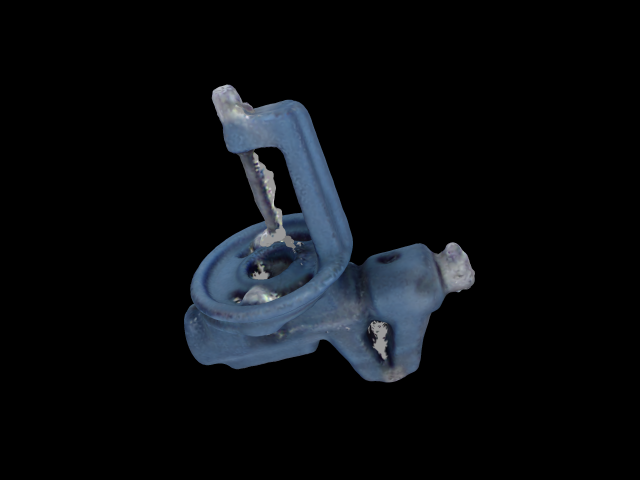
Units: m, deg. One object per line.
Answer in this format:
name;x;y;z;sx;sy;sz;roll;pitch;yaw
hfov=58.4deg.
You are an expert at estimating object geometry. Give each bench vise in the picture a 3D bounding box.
bench vise;0.000;-0.005;0.410;0.208;0.220;0.121;-10;33;-15
